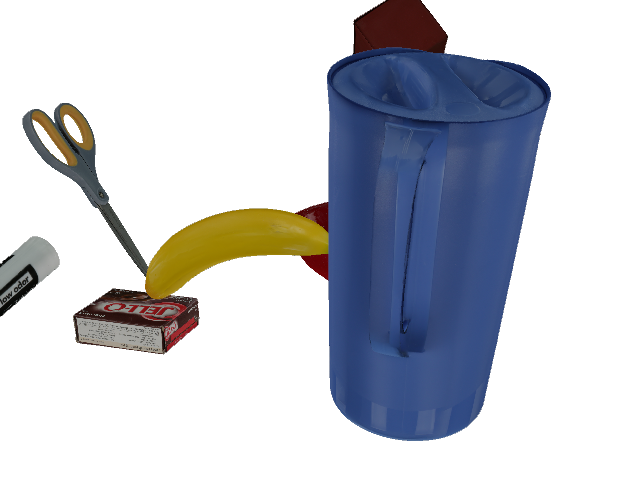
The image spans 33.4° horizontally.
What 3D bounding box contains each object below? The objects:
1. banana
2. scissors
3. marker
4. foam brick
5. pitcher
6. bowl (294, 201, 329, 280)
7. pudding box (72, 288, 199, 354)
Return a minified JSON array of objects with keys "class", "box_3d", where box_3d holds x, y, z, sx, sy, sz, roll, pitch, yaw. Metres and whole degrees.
[{"class":"banana","box_3d":[-0.072,0.010,0.839,0.198,0.069,0.037,-9,29,30]},{"class":"scissors","box_3d":[-0.226,-0.061,1.094,0.016,0.201,0.096,-26,27,27]},{"class":"marker","box_3d":[-0.161,0.040,0.468,0.020,0.020,0.121,0,35,39]},{"class":"foam brick","box_3d":[0.060,-0.146,0.820,0.053,0.051,0.078,-33,-13,-7]},{"class":"pitcher","box_3d":[0.062,0.010,0.681,0.149,0.243,0.145,-13,31,-27]},{"class":"bowl","box_3d":[0.045,0.003,1.029,0.162,0.055,0.162,-7,17,2]},{"class":"pudding box","box_3d":[-0.205,0.089,1.194,0.114,0.039,0.090,3,17,18]}]
